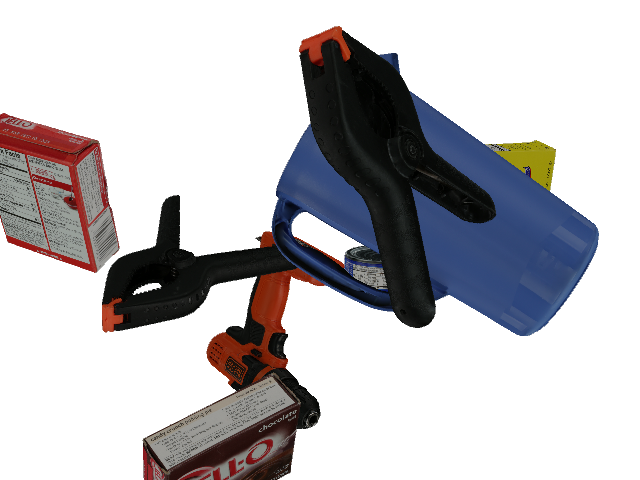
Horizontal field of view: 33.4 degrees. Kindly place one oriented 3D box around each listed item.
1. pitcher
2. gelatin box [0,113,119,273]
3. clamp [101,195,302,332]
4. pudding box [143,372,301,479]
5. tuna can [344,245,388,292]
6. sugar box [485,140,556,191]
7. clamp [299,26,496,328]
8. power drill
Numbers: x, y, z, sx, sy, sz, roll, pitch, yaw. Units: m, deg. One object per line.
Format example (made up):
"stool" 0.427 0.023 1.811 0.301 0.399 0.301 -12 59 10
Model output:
"pitcher" 0.089 -0.021 0.859 0.243 0.149 0.144 34 41 4
"gelatin box" -0.168 -0.030 0.666 0.073 0.089 0.030 17 43 21
"clamp" -0.138 0.022 1.001 0.165 0.036 0.209 25 36 30
"pudding box" -0.071 0.154 0.763 0.113 0.090 0.039 -26 55 -29
"tuna can" 0.066 0.028 1.065 0.086 0.034 0.086 0 11 0
"sugar box" 0.189 -0.065 1.252 0.176 0.093 0.048 -7 22 -27
"clamp" 0.038 -0.037 0.608 0.039 0.171 0.120 -22 30 37
"power drill" -0.042 0.097 1.196 0.057 0.188 0.185 13 12 -47
